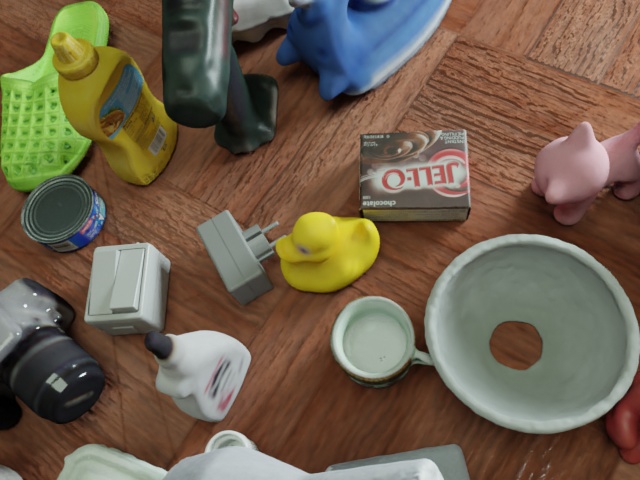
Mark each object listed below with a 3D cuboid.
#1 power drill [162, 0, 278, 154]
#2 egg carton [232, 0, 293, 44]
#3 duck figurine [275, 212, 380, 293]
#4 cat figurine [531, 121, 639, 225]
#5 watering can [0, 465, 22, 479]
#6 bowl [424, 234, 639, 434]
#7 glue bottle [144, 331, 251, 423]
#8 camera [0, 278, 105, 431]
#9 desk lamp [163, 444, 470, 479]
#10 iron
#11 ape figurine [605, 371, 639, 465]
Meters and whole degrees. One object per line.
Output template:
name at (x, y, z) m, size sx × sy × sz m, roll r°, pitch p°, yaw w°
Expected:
power drill at (-0.104, -0.197, 0.593) m, size 0.075 × 0.209 × 0.229 m, roll -4°, pitch 66°, yaw 9°
egg carton at (-0.095, -0.297, 0.711) m, size 0.150 × 0.069 × 0.107 m, roll -21°, pitch 65°, yaw 1°
duck figurine at (0.005, 0.002, 0.554) m, size 0.104 × 0.086 × 0.077 m, roll -20°, pitch 65°, yaw 1°
cat figurine at (0.246, -0.070, 0.525) m, size 0.128 × 0.118 × 0.067 m, roll -27°, pitch 65°, yaw -2°
watering can at (-0.333, 0.221, 0.459) m, size 0.100 × 0.194 × 0.173 m, roll 4°, pitch 67°, yaw 12°
bowl at (0.175, 0.084, 0.495) m, size 0.167 × 0.075 × 0.167 m, roll -4°, pitch 66°, yaw 9°
glue bottle at (-0.107, 0.105, 0.481) m, size 0.037 × 0.173 × 0.078 m, roll 14°, pitch 70°, yaw 16°
camera at (-0.288, 0.124, 0.545) m, size 0.136 × 0.101 × 0.143 m, roll 32°, pitch 76°, yaw 21°
desk lamp at (0.013, 0.197, 0.397) m, size 0.203 × 0.214 × 0.118 m, roll -13°, pitch 65°, yaw 4°
iron at (0.065, -0.282, 0.636) m, size 0.258 × 0.142 × 0.118 m, roll -43°, pitch 66°, yaw -9°
ape figurine at (0.270, 0.136, 0.445) m, size 0.077 × 0.092 × 0.076 m, roll 8°, pitch 68°, yaw 14°
